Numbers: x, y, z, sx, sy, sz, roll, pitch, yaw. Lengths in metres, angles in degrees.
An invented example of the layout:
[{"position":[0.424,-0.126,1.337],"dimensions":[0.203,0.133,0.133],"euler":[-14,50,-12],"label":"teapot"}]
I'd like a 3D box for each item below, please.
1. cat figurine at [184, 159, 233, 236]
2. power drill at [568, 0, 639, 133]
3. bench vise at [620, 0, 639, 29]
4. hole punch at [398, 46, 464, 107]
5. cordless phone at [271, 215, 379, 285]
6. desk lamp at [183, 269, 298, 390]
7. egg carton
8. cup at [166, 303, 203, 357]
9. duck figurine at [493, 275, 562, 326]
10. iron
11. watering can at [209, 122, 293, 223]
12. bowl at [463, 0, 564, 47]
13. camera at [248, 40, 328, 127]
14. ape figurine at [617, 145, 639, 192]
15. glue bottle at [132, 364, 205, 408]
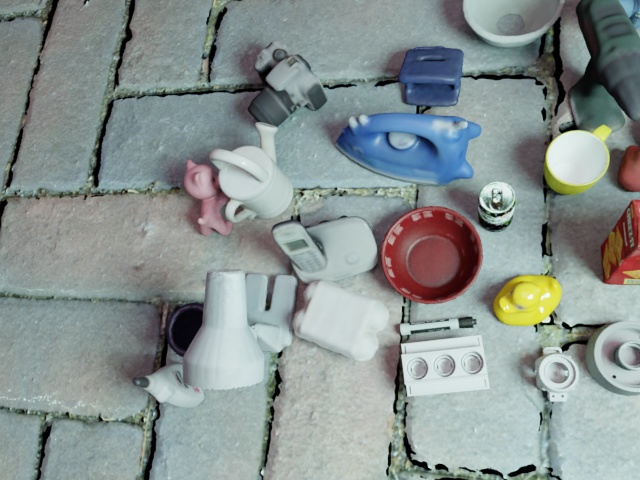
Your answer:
[{"position":[-0.208,-0.080,1.039],"dimensions":[0.067,0.118,0.128],"euler":[-7,73,14],"label":"cat figurine"},{"position":[0.432,-0.242,0.857],"dimensions":[0.075,0.209,0.229],"euler":[-12,72,12],"label":"power drill"},{"position":[0.517,-0.390,0.869],"dimensions":[0.207,0.220,0.121],"euler":[-34,69,5],"label":"bench vise"},{"position":[0.194,-0.297,1.002],"dimensions":[0.108,0.091,0.101],"euler":[6,76,17],"label":"hole punch"},{"position":[0.008,0.003,0.918],"dimensions":[0.147,0.185,0.094],"euler":[-19,70,10],"label":"cordless phone"},{"position":[-0.125,0.134,0.904],"dimensions":[0.117,0.214,0.203],"euler":[1,75,16],"label":"desk lamp"},{"position":[0.034,0.129,0.938],"dimensions":[0.150,0.069,0.107],"euler":[18,80,19],"label":"egg carton"},{"position":[-0.191,0.167,0.977],"dimensions":[0.117,0.095,0.092],"euler":[38,87,22],"label":"cup"},{"position":[0.313,0.086,0.863],"dimensions":[0.104,0.086,0.077],"euler":[-25,70,8],"label":"duck figurine"},{"position":[0.132,-0.174,0.958],"dimensions":[0.257,0.142,0.119],"euler":[8,77,18],"label":"iron"},{"position":[-0.122,-0.118,0.984],"dimensions":[0.100,0.194,0.173],"euler":[-2,74,15],"label":"watering can"},{"position":[0.335,-0.400,1.000],"dimensions":[0.167,0.075,0.167],"euler":[-4,74,15],"label":"bowl"},{"position":[-0.081,-0.284,1.070],"dimensions":[0.137,0.101,0.143],"euler":[-43,68,1],"label":"camera"},{"position":[0.493,-0.116,0.867],"dimensions":[0.076,0.092,0.077],"euler":[-28,69,7],"label":"ape figurine"},{"position":[-0.252,0.236,0.932],"dimensions":[0.037,0.173,0.078],"euler":[-41,68,2],"label":"glue bottle"}]
